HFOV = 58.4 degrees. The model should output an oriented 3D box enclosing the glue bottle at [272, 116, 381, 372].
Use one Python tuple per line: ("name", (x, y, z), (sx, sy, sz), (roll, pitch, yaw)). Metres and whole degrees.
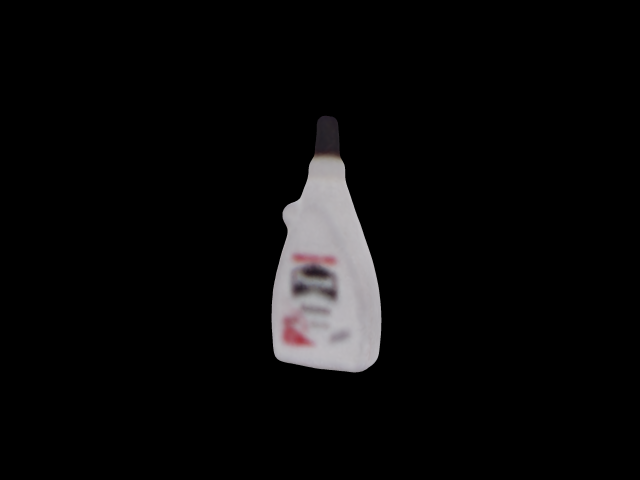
("glue bottle", (0.004, 0.001, 0.400), (0.078, 0.173, 0.037), (2, 5, 24))
